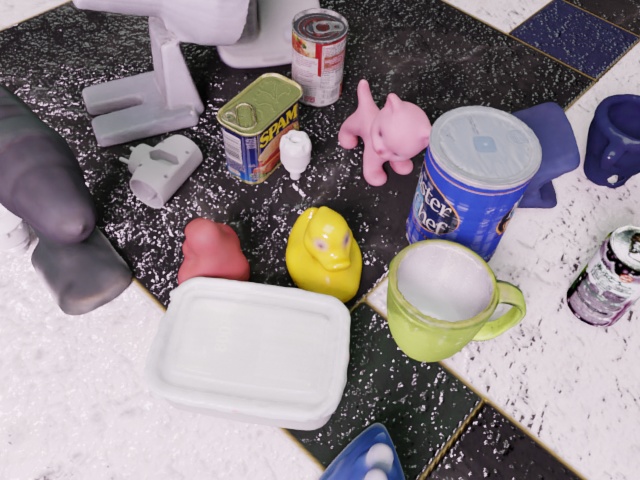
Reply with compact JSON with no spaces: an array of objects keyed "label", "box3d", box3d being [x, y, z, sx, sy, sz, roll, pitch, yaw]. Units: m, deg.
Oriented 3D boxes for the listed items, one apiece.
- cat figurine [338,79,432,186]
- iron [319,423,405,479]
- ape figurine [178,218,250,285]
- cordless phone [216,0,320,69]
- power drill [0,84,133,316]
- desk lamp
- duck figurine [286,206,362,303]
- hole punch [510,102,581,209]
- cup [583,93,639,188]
[{"label":"cat figurine","box3d":[0.076,-0.128,0.644,0.067,0.118,0.127,-23,58,-18]},{"label":"iron","box3d":[0.018,0.222,0.372,0.118,0.141,0.258,13,54,6]},{"label":"ape figurine","box3d":[-0.105,0.012,0.547,0.076,0.092,0.078,37,60,22]},{"label":"cordless phone","box3d":[-0.069,-0.317,0.730,0.148,0.185,0.094,-12,55,-11]},{"label":"power drill","box3d":[-0.233,-0.027,0.495,0.076,0.208,0.229,-34,63,-24]},{"label":"desk lamp","box3d":[-0.181,-0.231,0.643,0.203,0.213,0.117,-20,57,-17]},{"label":"duck figurine","box3d":[0.005,0.002,0.565,0.077,0.086,0.104,-12,56,-12]},{"label":"hole punch","box3d":[0.225,-0.094,0.646,0.101,0.091,0.108,0,54,-3]},{"label":"cup","box3d":[0.337,-0.097,0.652,0.091,0.095,0.118,36,60,21]}]
